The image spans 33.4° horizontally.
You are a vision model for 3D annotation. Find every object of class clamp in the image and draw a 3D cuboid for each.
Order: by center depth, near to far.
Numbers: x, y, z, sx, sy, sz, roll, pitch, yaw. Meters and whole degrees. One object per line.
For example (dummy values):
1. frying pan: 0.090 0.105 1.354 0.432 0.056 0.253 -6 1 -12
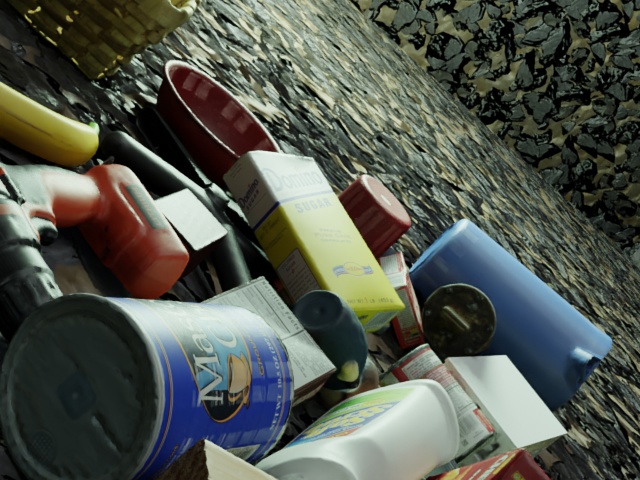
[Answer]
1. clamp: -0.045 0.071 0.848 0.120 0.039 0.171 40 24 -31
2. clamp: -0.105 -0.031 0.930 0.210 0.036 0.164 48 12 -3

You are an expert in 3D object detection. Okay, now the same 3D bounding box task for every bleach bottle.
1. bleach bottle: 0.022 0.146 0.696 0.250 0.103 0.068 -2 77 -74

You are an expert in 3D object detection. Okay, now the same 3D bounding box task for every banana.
1. banana: -0.233 -0.097 0.791 0.197 0.037 0.070 29 8 -47

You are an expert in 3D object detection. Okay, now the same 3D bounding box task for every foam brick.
1. foam brick: -0.115 0.000 0.816 0.051 0.053 0.078 47 16 2

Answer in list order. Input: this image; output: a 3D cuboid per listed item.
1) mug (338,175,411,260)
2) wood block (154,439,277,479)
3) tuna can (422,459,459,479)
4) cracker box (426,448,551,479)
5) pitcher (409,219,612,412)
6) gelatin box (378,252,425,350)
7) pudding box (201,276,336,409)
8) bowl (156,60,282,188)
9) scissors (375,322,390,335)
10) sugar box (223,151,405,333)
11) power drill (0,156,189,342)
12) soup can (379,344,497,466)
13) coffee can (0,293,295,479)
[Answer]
1. mug: 0.046 -0.025 1.208 0.093 0.082 0.117 38 19 -24
2. wood block: -0.009 0.200 0.546 0.205 0.090 0.091 37 19 -31
3. tuna can: 0.081 0.191 0.880 0.086 0.034 0.086 41 17 -16
4. cracker box: 0.127 0.225 0.681 0.164 0.072 0.214 49 -17 7
5. pitcher: 0.226 0.093 1.324 0.243 0.149 0.144 43 32 1
6. gelatin box: 0.088 0.064 1.144 0.089 0.030 0.073 -89 161 -67
7. pudding box: -0.056 0.082 0.733 0.090 0.039 0.113 50 38 16
8. bowl: -0.109 -0.104 1.061 0.162 0.055 0.162 41 17 -16
9. scissors: 0.004 0.018 1.124 0.202 0.016 0.096 48 15 4
10. sugar box: -0.006 0.001 0.933 0.093 0.048 0.176 2 52 -50
11. power drill: -0.168 -0.004 0.686 0.184 0.057 0.187 54 18 23
12. soup can: 0.102 0.153 0.958 0.102 0.069 0.068 52 18 16
13. coffee can: -0.091 0.084 0.591 0.103 0.103 0.140 53 18 21
